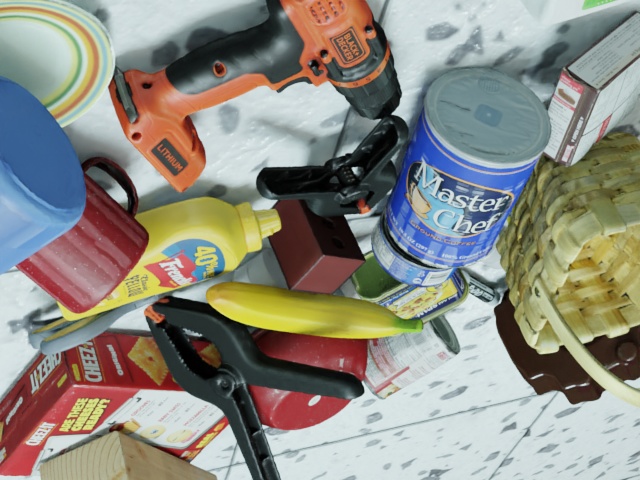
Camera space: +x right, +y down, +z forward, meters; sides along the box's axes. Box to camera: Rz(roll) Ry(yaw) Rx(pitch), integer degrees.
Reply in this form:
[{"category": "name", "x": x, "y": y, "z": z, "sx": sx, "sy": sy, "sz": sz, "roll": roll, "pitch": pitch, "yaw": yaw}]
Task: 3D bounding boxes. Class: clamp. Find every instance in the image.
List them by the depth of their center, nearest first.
[{"category": "clamp", "x": 0.029, "y": -0.054, "z": 0.854, "sx": 0.120, "sy": 0.039, "sz": 0.171, "roll": -19, "pitch": 170, "yaw": 16}, {"category": "clamp", "x": -0.077, "y": 0.132, "z": 0.958, "sx": 0.036, "sy": 0.210, "sz": 0.165, "roll": -32, "pitch": 152, "yaw": -58}]

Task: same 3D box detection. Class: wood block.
[{"category": "wood block", "x": -0.178, "y": 0.271, "z": 1.069, "sx": 0.091, "sy": 0.090, "sz": 0.206, "roll": -25, "pitch": 150, "yaw": 12}]

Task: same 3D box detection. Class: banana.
[{"category": "banana", "x": -0.011, "y": 0.060, "z": 0.930, "sx": 0.197, "sy": 0.037, "sz": 0.070, "roll": 8, "pitch": 160, "yaw": -21}]

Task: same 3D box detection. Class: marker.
[{"category": "marker", "x": 0.162, "y": 0.048, "z": 1.150, "sx": 0.020, "sy": 0.020, "sz": 0.121, "roll": -35, "pitch": 147, "yaw": 19}]

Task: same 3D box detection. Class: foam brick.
[{"category": "foam brick", "x": -0.006, "y": 0.001, "z": 0.919, "sx": 0.052, "sy": 0.078, "sz": 0.051, "roll": 8, "pitch": 136, "yaw": -41}]

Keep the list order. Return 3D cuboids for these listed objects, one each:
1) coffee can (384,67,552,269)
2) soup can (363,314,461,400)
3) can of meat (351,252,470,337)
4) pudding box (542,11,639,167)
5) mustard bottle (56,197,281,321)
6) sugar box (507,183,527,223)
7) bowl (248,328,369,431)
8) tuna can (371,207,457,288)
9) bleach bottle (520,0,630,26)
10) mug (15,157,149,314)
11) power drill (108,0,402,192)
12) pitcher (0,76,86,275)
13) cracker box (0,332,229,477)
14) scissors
[{"category": "coffee can", "x": 0.119, "y": -0.057, "z": 0.885, "sx": 0.102, "sy": 0.103, "sz": 0.140, "roll": -10, "pitch": 146, "yaw": -20}, {"category": "soup can", "x": 0.094, "y": 0.122, "z": 1.173, "sx": 0.102, "sy": 0.068, "sz": 0.068, "roll": -34, "pitch": 147, "yaw": 17}, {"category": "can of meat", "x": 0.088, "y": 0.041, "z": 1.059, "sx": 0.102, "sy": 0.057, "sz": 0.084, "roll": -27, "pitch": 146, "yaw": 7}, {"category": "pudding box", "x": 0.230, "y": -0.123, "z": 0.873, "sx": 0.113, "sy": 0.039, "sz": 0.090, "roll": -40, "pitch": 154, "yaw": -33}, {"category": "mustard bottle", "x": -0.125, "y": 0.008, "z": 0.873, "sx": 0.191, "sy": 0.058, "sz": 0.096, "roll": -16, "pitch": 152, "yaw": -11}, {"category": "sugar box", "x": 0.216, "y": -0.054, "z": 1.007, "sx": 0.093, "sy": 0.048, "sz": 0.176, "roll": -25, "pitch": 145, "yaw": 3}, {"category": "bowl", "x": -0.015, "y": 0.133, "z": 1.017, "sx": 0.162, "sy": 0.055, "sz": 0.162, "roll": -19, "pitch": 144, "yaw": -15}, {"category": "tuna can", "x": 0.090, "y": 0.001, "z": 0.971, "sx": 0.086, "sy": 0.086, "sz": 0.034, "roll": -7, "pitch": 147, "yaw": -24}, {"category": "bleach bottle", "x": 0.263, "y": -0.230, "z": 0.756, "sx": 0.250, "sy": 0.068, "sz": 0.102, "roll": -18, "pitch": 148, "yaw": -12}, {"category": "mug", "x": -0.173, "y": -0.009, "z": 0.773, "sx": 0.081, "sy": 0.117, "sz": 0.093, "roll": 44, "pitch": 140, "yaw": -19}, {"category": "power drill", "x": -0.040, "y": -0.108, "z": 0.756, "sx": 0.188, "sy": 0.057, "sz": 0.184, "roll": -29, "pitch": 149, "yaw": 6}, {"category": "pitcher", "x": -0.278, "y": -0.011, "z": 0.670, "sx": 0.243, "sy": 0.145, "sz": 0.149, "roll": -28, "pitch": 162, "yaw": 17}, {"category": "cracker box", "x": -0.193, "y": 0.165, "z": 1.056, "sx": 0.213, "sy": 0.072, "sz": 0.164, "roll": 11, "pitch": 134, "yaw": -41}, {"category": "scissors", "x": -0.159, "y": 0.056, "z": 0.919, "sx": 0.202, "sy": 0.016, "sz": 0.096, "roll": -21, "pitch": -169, "yaw": 1}]
